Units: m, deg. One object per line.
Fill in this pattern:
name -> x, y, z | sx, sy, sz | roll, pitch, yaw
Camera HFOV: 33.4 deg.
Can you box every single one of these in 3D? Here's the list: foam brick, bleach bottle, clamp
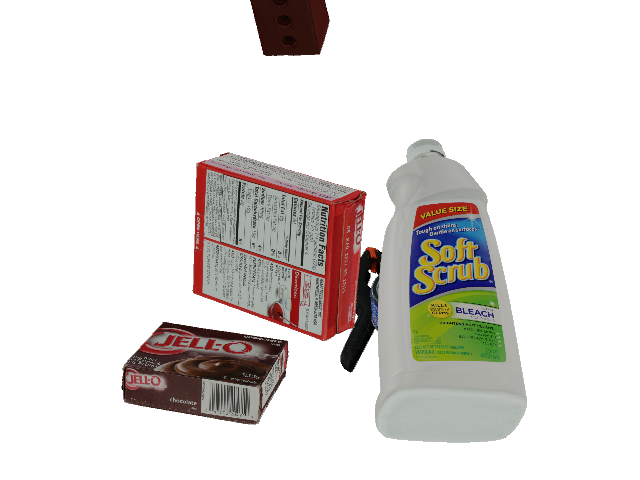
foam brick -> -0.027, -0.203, 0.912 | 0.053, 0.051, 0.078 | 1, -40, 14
bleach bottle -> 0.082, 0.023, 0.781 | 0.102, 0.251, 0.068 | 4, -41, -8
clamp -> 0.081, 0.076, 1.187 | 0.120, 0.171, 0.039 | 4, -43, -4

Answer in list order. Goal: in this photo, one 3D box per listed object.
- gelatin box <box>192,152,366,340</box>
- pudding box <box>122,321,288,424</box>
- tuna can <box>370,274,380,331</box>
gelatin box -> -0.022, 0.002, 0.537 | 0.089, 0.073, 0.030 | 17, 25, 31
pudding box -> -0.090, 0.104, 0.856 | 0.113, 0.039, 0.090 | 10, 21, 10
tuna can -> 0.088, 0.056, 0.977 | 0.086, 0.034, 0.086 | -4, 31, 3
